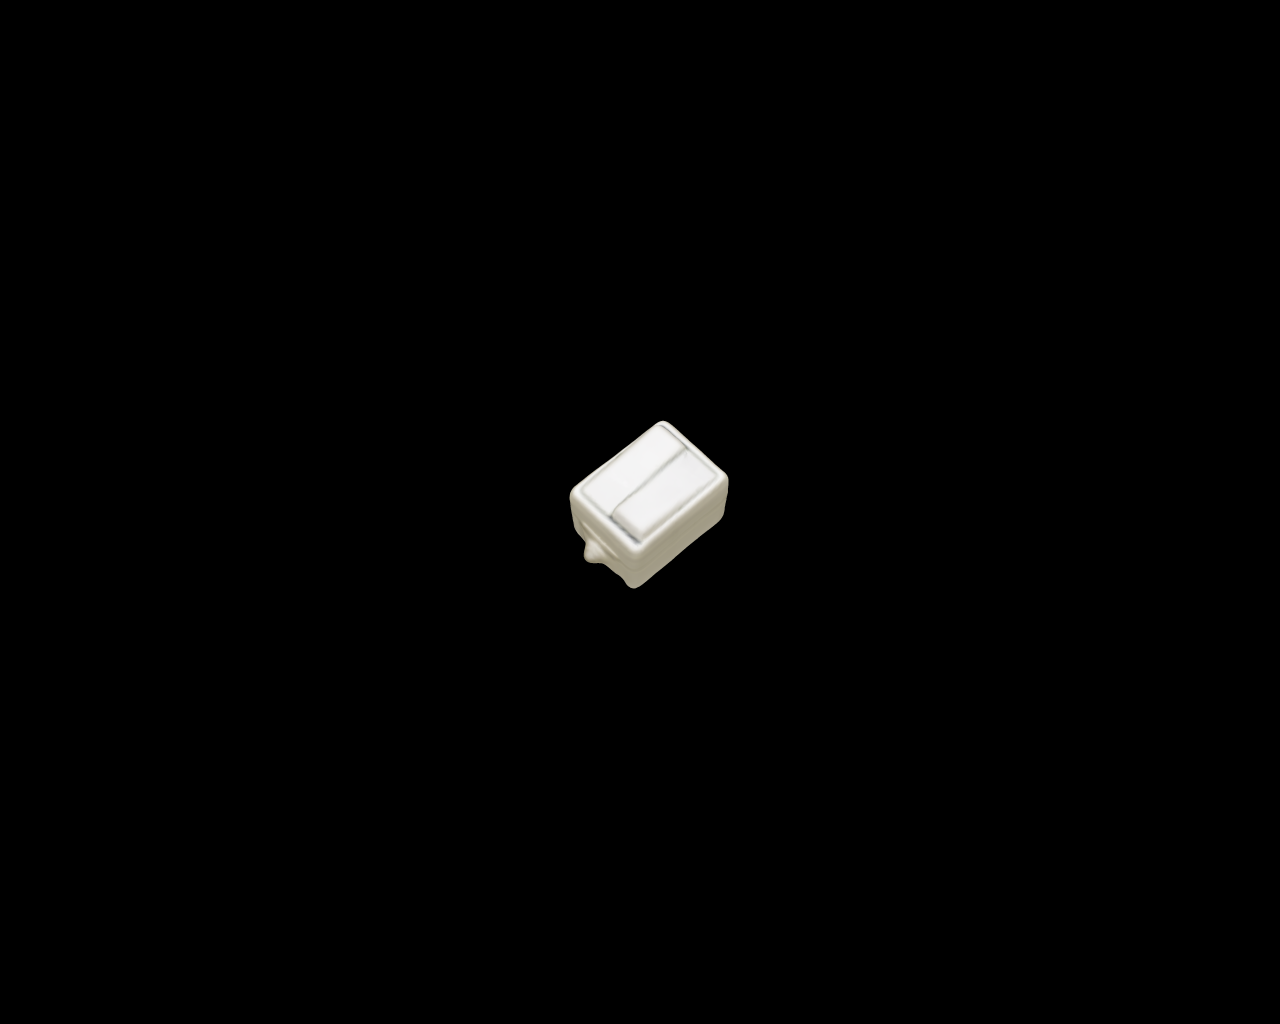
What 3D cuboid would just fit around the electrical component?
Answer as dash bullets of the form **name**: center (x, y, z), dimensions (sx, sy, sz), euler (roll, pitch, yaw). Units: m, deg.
- **electrical component**: center (0.001, -0.003, 0.650), dimensions (0.096, 0.062, 0.061), euler (-38, -21, -18)
